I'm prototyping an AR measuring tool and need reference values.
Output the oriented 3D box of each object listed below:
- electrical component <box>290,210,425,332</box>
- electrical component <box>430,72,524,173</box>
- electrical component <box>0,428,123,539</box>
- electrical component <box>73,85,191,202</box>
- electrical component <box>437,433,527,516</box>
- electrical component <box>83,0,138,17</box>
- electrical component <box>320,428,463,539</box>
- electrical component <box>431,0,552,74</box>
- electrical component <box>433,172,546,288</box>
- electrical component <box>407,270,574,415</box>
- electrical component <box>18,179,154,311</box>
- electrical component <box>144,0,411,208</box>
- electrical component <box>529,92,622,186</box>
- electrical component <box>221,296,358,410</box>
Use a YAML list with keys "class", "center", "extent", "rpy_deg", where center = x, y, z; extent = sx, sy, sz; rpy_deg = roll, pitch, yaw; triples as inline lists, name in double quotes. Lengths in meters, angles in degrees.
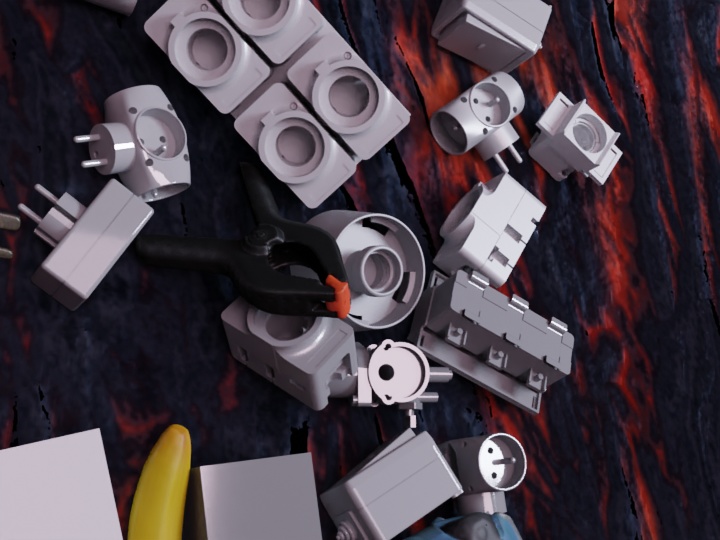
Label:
- class: "electrical component"
  center: [0.000, 0.000, 0.853]
  extent: [0.099, 0.064, 0.099]
  rpy_deg: [0, 89, -32]
- class: "electrical component"
  center: [0.113, -0.122, 0.937]
  extent: [0.077, 0.044, 0.079]
  rpy_deg: [-37, 94, -29]
- class: "electrical component"
  center: [-0.202, 0.187, 0.693]
  extent: [0.089, 0.062, 0.150]
  rpy_deg: [-10, 81, -28]
- class: "electrical component"
  center: [-0.171, -0.090, 0.785]
  extent: [0.079, 0.044, 0.077]
  rpy_deg: [-14, 83, -42]
- class: "electrical component"
  center: [0.093, 0.169, 0.834]
  extent: [0.043, 0.077, 0.079]
  rpy_deg: [-2, 78, -27]
- class: "electrical component"
  center: [-0.202, -0.241, 0.813]
  extent: [0.077, 0.044, 0.079]
  rpy_deg: [16, 70, -22]
- class: "electrical component"
  center: [0.016, 0.167, 0.803]
  extent: [0.096, 0.062, 0.061]
  rpy_deg: [-28, 82, -29]
- class: "electrical component"
  center: [0.120, -0.214, 0.954]
  extent: [0.096, 0.062, 0.061]
  rpy_deg: [28, 66, -17]
- class: "electrical component"
  center: [0.106, -0.033, 0.907]
  extent: [0.056, 0.050, 0.089]
  rpy_deg: [39, 64, -13]
- class: "electrical component"
  center: [0.109, 0.054, 0.874]
  extent: [0.121, 0.063, 0.078]
  rpy_deg: [29, 50, -17]
- class: "electrical component"
  center: [-0.203, -0.029, 0.756]
  extent: [0.076, 0.047, 0.083]
  rpy_deg: [39, 64, -13]
- class: "electrical component"
  center: [-0.061, -0.150, 0.821]
  extent: [0.105, 0.060, 0.186]
  rpy_deg: [-42, 98, 8]
- class: "electrical component"
  center: [0.188, -0.113, 0.961]
  extent: [0.081, 0.064, 0.042]
  rpy_deg: [42, 62, -11]
- class: "electrical component"
  center: [-0.051, 0.050, 0.781]
  extent: [0.089, 0.055, 0.050]
  rpy_deg: [29, 58, 26]
